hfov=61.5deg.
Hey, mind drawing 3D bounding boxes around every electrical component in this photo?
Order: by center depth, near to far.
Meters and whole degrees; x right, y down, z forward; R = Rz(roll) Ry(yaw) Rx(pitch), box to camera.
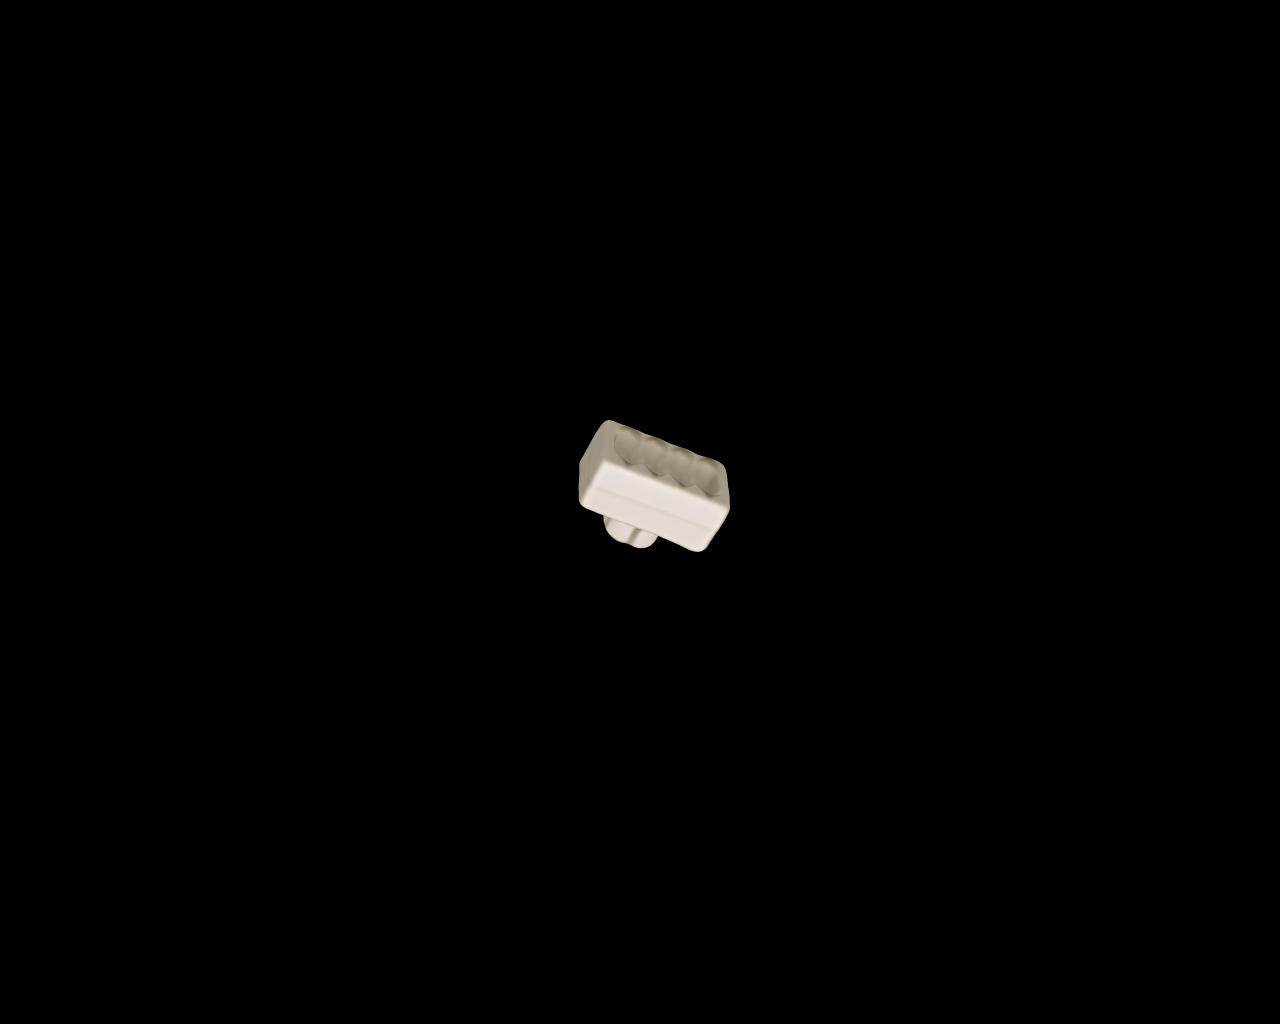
[{"bbox_3d":[0.001,-0.003,0.650,0.083,0.075,0.047,21,35,-15],"label":"electrical component"}]
